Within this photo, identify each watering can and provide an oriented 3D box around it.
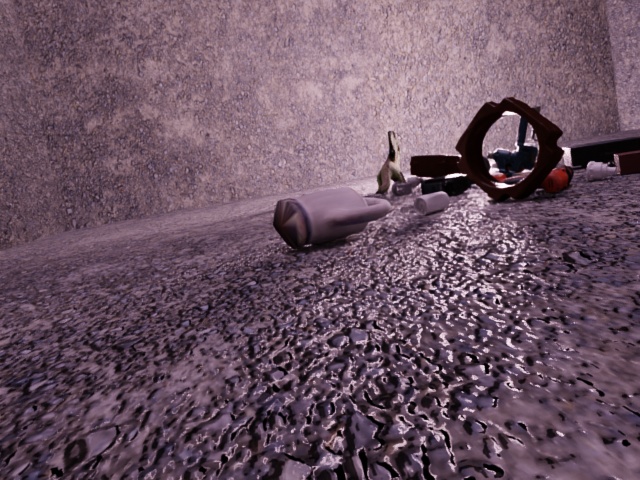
[{"bbox_3d":[0.003,-0.055,1.095,0.225,0.103,0.348,-13,10,-22],"label":"watering can"}]

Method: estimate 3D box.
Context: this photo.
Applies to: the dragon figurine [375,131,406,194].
[{"bbox_3d":[0.273,-0.310,2.037,0.122,0.241,0.413,-3,7,15],"label":"dragon figurine"}]
